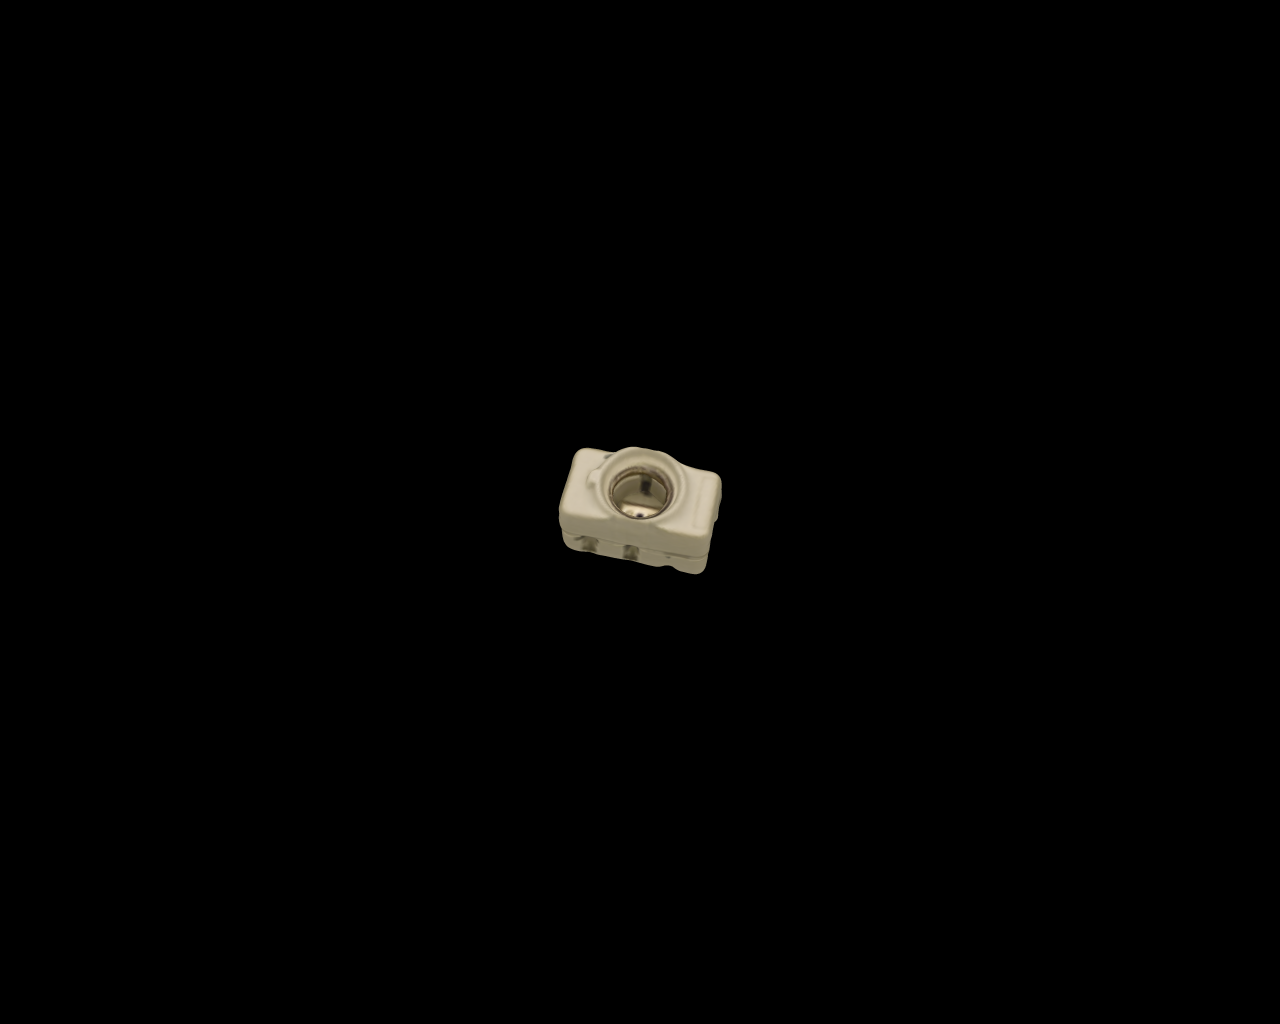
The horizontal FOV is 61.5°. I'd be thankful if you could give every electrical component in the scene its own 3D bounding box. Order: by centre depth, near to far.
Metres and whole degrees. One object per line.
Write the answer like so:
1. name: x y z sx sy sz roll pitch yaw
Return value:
1. electrical component: 0.001 -0.003 0.650 0.089 0.050 0.055 11 -29 7
